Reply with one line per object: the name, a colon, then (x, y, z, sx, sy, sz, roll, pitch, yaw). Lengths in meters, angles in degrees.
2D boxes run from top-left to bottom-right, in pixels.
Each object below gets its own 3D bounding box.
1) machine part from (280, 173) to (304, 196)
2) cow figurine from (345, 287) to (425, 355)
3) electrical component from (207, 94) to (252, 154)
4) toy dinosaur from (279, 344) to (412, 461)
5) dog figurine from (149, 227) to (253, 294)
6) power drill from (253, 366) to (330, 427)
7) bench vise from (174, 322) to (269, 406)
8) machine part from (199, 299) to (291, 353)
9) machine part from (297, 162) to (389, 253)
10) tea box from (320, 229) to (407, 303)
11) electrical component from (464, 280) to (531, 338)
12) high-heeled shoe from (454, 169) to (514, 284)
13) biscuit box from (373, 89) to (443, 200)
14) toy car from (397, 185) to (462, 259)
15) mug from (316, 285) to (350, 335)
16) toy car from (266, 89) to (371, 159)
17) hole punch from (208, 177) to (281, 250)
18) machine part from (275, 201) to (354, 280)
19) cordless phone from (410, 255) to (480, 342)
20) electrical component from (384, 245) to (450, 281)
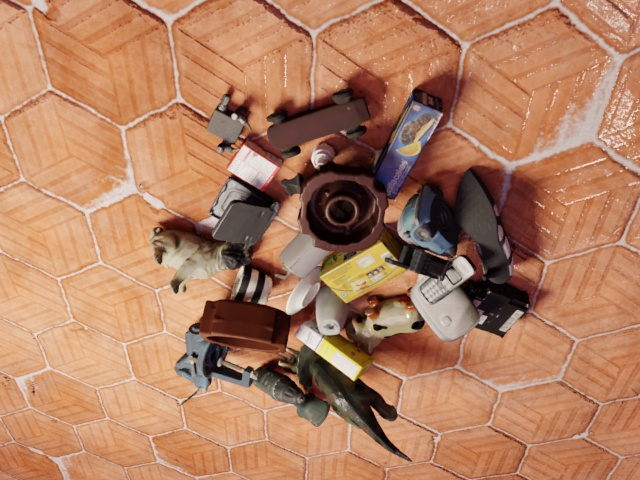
machine part: (-0.005, -0.110, 1.061, 0.139, 0.039, 0.084, -6, 161, 4)
cow figurine: (0.152, 0.194, 1.254, 0.195, 0.085, 0.127, -17, 116, 19)
electrical component: (-0.172, -0.213, 1.017, 0.078, 0.045, 0.102, 31, 125, -16)
toy dinosaur: (0.051, 0.349, 1.257, 0.192, 0.405, 0.131, 32, 89, -37)
dog figurine: (-0.261, 0.013, 1.187, 0.191, 0.121, 0.172, -30, 98, -3)
power drill: (-0.066, 0.410, 1.392, 0.232, 0.086, 0.207, 11, 159, 50)
bench vise: (-0.263, 0.327, 1.376, 0.241, 0.129, 0.223, 15, 110, 19)
machine part: (-0.170, 0.201, 1.249, 0.202, 0.087, 0.201, 10, 160, -1)
machine part: (0.042, -0.060, 1.005, 0.179, 0.056, 0.179, 0, 118, 1)
tea box: (0.095, 0.054, 1.163, 0.170, 0.068, 0.098, -29, 117, 27)
electrical component: (0.379, 0.145, 1.196, 0.134, 0.058, 0.114, 23, 124, -9)
high-heeled shoe: (0.344, -0.027, 1.084, 0.086, 0.145, 0.248, -2, 101, 38)
biscuit box: (0.154, -0.170, 0.991, 0.059, 0.063, 0.202, 21, 126, -5)
toy car: (0.211, -0.030, 1.073, 0.103, 0.109, 0.161, -7, 145, 43)
mug: (0.026, 0.174, 1.239, 0.081, 0.107, 0.109, 1, 125, 9)
toy car: (-0.005, -0.214, 0.988, 0.202, 0.053, 0.089, -14, 113, 23)
hole punch: (-0.163, -0.058, 1.117, 0.115, 0.092, 0.142, 14, 124, -37)
machine part: (-0.002, -0.003, 1.104, 0.079, 0.079, 0.243, 37, 107, -18)
cordless phone: (0.286, 0.115, 1.112, 0.146, 0.089, 0.184, 55, 145, 13)
electrical component: (0.190, 0.041, 1.077, 0.119, 0.075, 0.047, 20, 91, -18)
